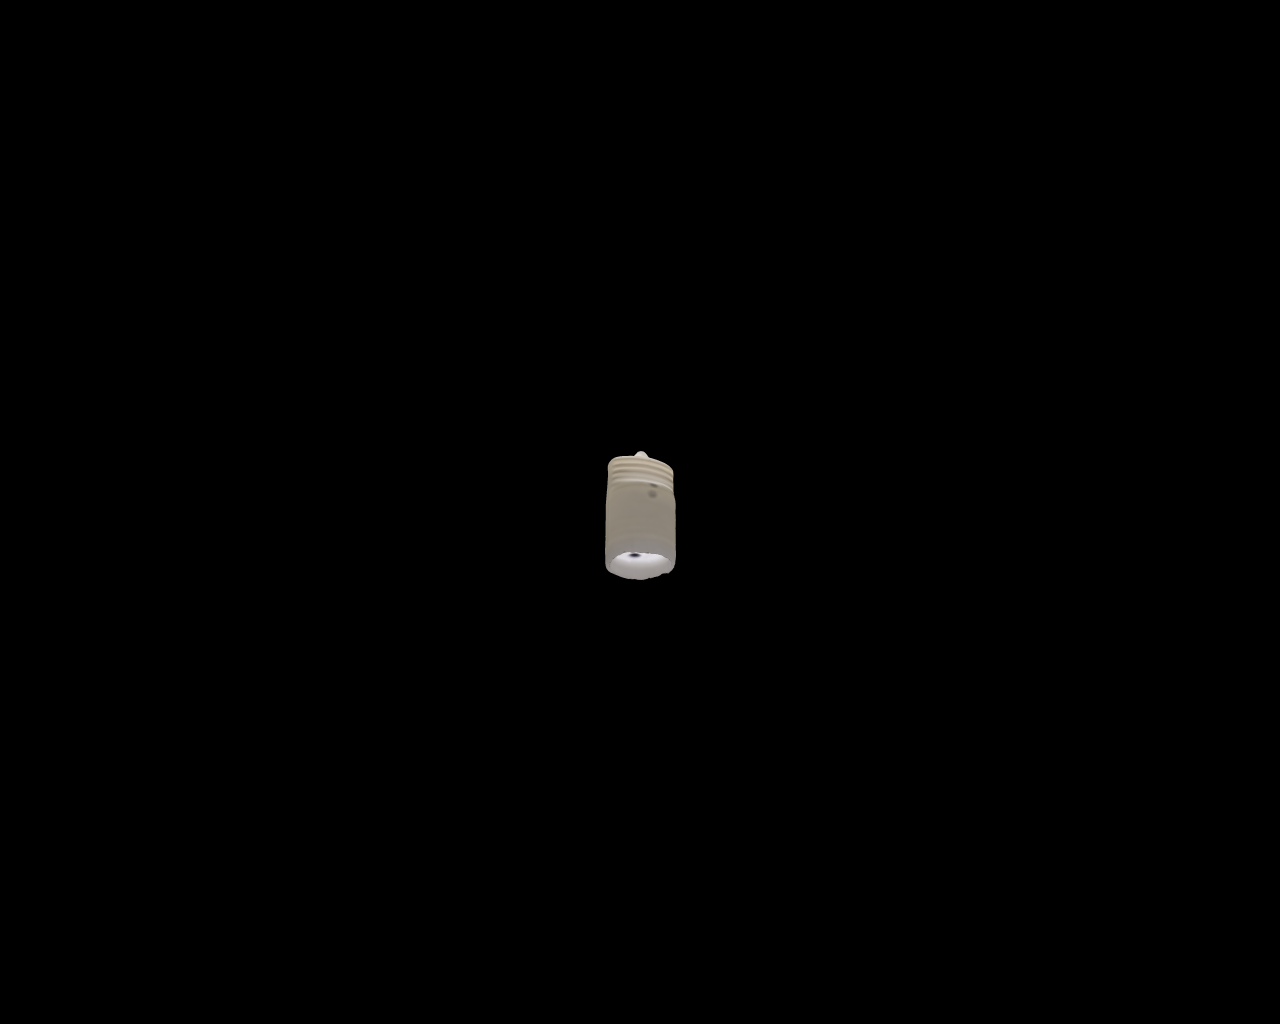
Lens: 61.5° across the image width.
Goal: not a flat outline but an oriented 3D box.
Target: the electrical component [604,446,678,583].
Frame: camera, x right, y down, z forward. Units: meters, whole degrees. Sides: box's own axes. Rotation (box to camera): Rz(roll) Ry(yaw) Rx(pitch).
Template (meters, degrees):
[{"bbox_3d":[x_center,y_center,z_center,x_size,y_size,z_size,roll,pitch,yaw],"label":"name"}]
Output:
[{"bbox_3d":[0.001,-0.003,0.650,0.043,0.081,0.043,0,-27,0],"label":"electrical component"}]
